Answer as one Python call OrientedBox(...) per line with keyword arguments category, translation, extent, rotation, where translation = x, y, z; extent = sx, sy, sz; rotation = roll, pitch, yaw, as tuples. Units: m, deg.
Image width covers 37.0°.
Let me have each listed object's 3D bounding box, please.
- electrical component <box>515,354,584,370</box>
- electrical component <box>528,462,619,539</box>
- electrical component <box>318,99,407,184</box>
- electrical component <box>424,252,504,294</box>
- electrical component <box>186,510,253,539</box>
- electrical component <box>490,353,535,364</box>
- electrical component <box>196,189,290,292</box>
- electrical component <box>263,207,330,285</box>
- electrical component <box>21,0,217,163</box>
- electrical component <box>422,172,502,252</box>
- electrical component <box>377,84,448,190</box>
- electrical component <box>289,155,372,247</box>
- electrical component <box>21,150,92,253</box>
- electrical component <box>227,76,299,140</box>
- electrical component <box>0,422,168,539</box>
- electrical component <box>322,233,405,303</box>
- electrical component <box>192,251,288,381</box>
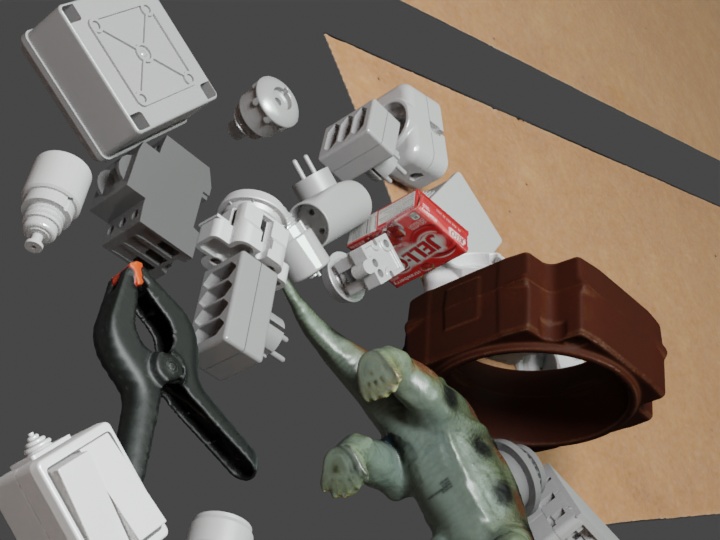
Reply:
OrientedBox(category="electrical component", translation=(0.202, 0.101, 1.144), extent=(0.056, 0.050, 0.089), rotation=(2, 67, -52))
OrientedBox(category="electrical component", translation=(0.210, 0.268, 1.013), extent=(0.150, 0.062, 0.089), rotation=(47, 6, -22))
OrientedBox(category="electrical component", translation=(0.012, -0.110, 1.023), extent=(0.077, 0.066, 0.047), rotation=(40, 41, -29))
OrientedBox(category="electrical component", translation=(0.110, 0.018, 1.024), extent=(0.053, 0.095, 0.059), rotation=(-55, 144, -68))
OrientedBox(category="electrical component", translation=(-0.096, 0.193, 0.707), extent=(0.045, 0.045, 0.055), rotation=(39, 41, -30))
OrientedBox(category="electrical component", translation=(0.145, 0.056, 1.099), extent=(0.089, 0.050, 0.055), rotation=(19, 54, -45))
OrientedBox(category="electrical component", translation=(-0.089, -0.026, 0.849), extent=(0.078, 0.058, 0.057), rotation=(36, 46, -33))
OrientedBox(category="electrical component", translation=(-0.058, -0.024, 0.901), extent=(0.078, 0.040, 0.040), rotation=(58, 35, -7))
OrientedBox(category="electrical component", translation=(-0.180, -0.151, 0.813), extent=(0.108, 0.056, 0.109), rotation=(58, 35, -7))
OrientedBox(category="electrical component", translation=(0.090, -0.039, 1.092), extent=(0.099, 0.048, 0.100), rotation=(57, 35, -9))
OrientedBox(category="electrical component", translation=(0.048, -0.137, 1.097), extent=(0.059, 0.054, 0.095), rotation=(24, 50, -42))
OrientedBox(category="electrical component", translation=(-0.035, -0.065, 0.952), extent=(0.079, 0.044, 0.077), rotation=(61, 35, -3))
OrientedBox(category="electrical component", translation=(-0.208, -0.045, 0.722), extent=(0.040, 0.040, 0.078), rotation=(38, 43, -32))
OrientedBox(category="electrical component", translation=(-0.087, -0.132, 0.915), extent=(0.048, 0.062, 0.048), rotation=(30, 46, -37))
OrientedBox(category="electrical component", translation=(-0.167, 0.136, 0.638), extent=(0.062, 0.061, 0.096), rotation=(-31, 93, -55))
OrientedBox(category="electrical component", translation=(0.000, 0.000, 0.945), extent=(0.066, 0.055, 0.048), rotation=(-31, 93, -55))
OrientedBox(category="electrical component", translation=(-0.083, 0.044, 0.818), extent=(0.076, 0.047, 0.083), rotation=(37, 43, -32))
